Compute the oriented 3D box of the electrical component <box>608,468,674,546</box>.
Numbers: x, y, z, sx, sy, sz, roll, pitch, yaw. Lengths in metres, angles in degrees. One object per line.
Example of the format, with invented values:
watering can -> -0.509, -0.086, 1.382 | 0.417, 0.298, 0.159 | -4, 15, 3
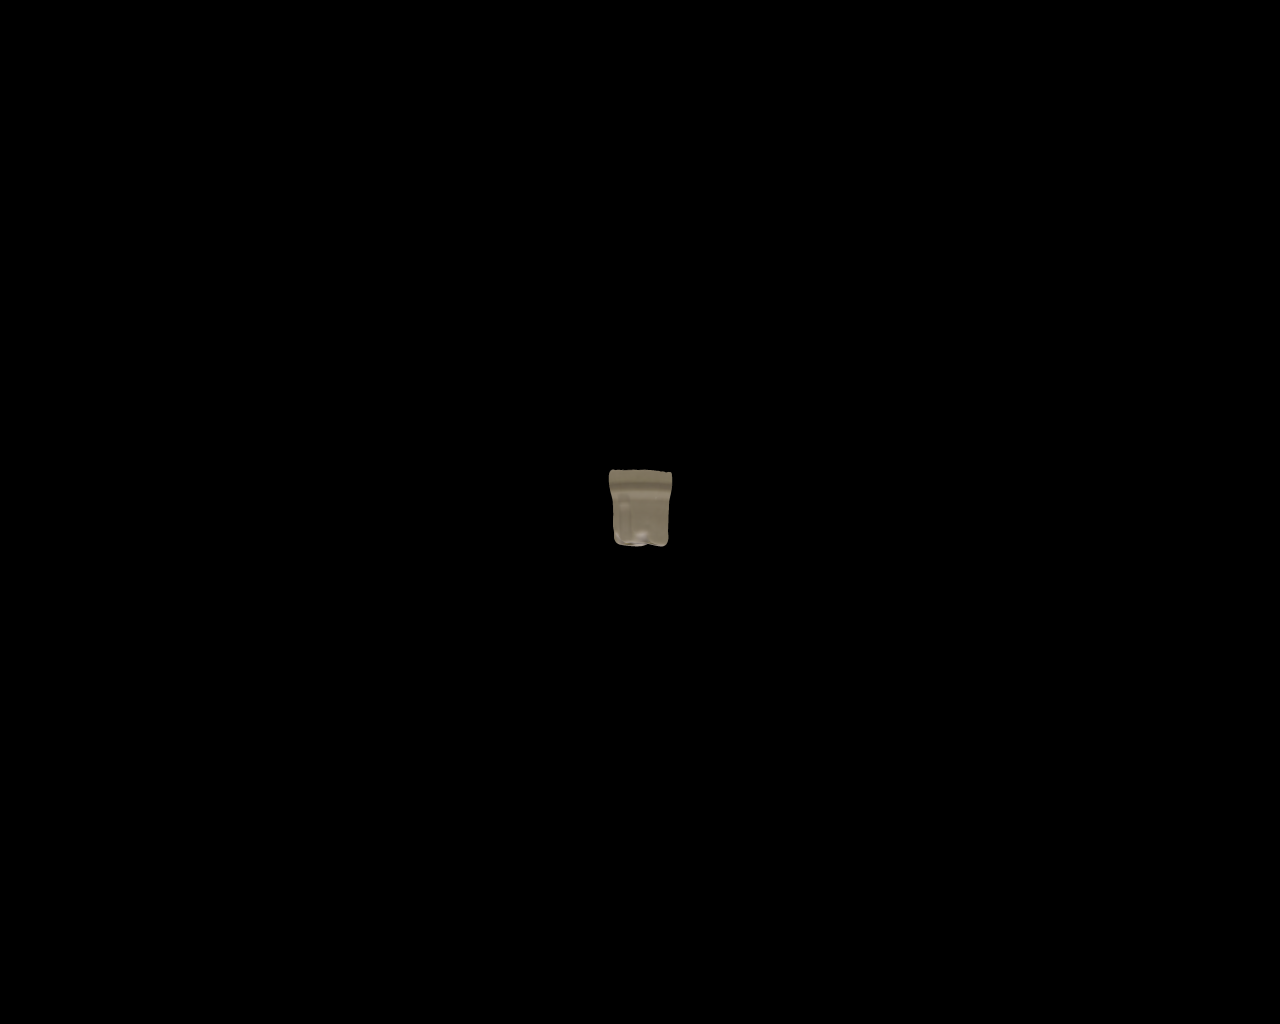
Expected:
electrical component -> 0.001, -0.003, 0.650 | 0.040, 0.046, 0.040 | 0, -2, 0
